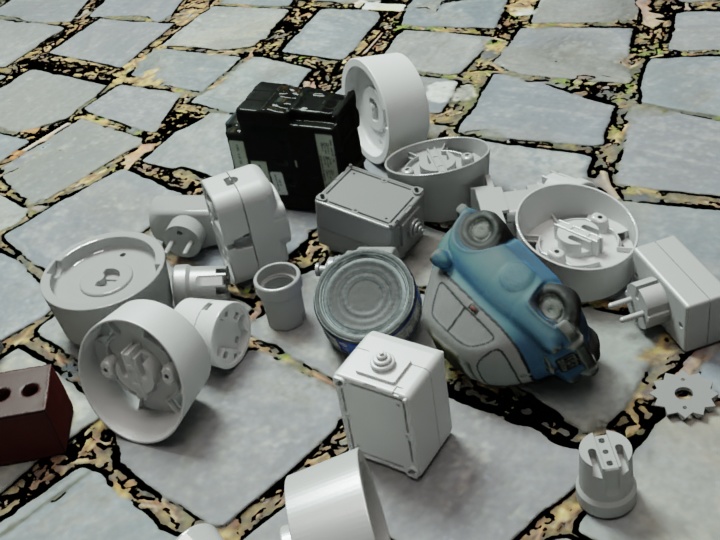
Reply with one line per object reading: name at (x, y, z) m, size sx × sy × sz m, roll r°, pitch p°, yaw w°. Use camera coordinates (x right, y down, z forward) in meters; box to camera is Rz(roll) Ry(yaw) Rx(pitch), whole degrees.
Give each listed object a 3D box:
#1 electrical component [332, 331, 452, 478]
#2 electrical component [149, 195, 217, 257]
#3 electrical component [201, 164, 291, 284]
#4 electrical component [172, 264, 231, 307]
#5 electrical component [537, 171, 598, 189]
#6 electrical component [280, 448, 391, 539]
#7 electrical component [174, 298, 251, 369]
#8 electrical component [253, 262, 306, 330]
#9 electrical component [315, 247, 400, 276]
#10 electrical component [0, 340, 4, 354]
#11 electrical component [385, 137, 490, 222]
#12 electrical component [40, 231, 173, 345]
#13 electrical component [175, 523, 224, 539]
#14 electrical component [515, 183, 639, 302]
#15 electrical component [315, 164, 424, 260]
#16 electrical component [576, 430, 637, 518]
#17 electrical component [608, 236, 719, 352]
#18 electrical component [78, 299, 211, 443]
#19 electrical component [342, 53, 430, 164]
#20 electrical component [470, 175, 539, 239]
electrical component at (0.026, 0.088, 0.764) m, size 0.062 × 0.096 × 0.061 m, roll 15°, pitch 44°, yaw 29°
electrical component at (-0.161, -0.038, 1.012) m, size 0.077 × 0.044 × 0.079 m, roll 1°, pitch 39°, yaw 15°
electrical component at (-0.099, -0.042, 0.962) m, size 0.059 × 0.095 × 0.053 m, roll -20°, pitch 38°, yaw -13°
electrical component at (-0.139, 0.014, 0.945) m, size 0.046 × 0.040 × 0.040 m, roll -3°, pitch 38°, yaw 1°
electrical component at (0.187, -0.067, 0.974) m, size 0.040 × 0.040 × 0.046 m, roll -29°, pitch 35°, yaw -23°
electrical component at (-0.015, 0.170, 0.663) m, size 0.060 × 0.108 × 0.108 m, roll -16°, pitch 37°, yaw 2°
electrical component at (-0.124, 0.050, 0.883) m, size 0.047 × 0.055 × 0.055 m, roll 8°, pitch 41°, yaw 28°
electrical component at (-0.066, 0.023, 0.910) m, size 0.040 × 0.046 × 0.040 m, roll -6°, pitch 38°, yaw 5°
electrical component at (0.000, 0.000, 0.929) m, size 0.078 × 0.040 × 0.040 m, roll 0°, pitch 39°, yaw 15°
electrical component at (-0.353, 0.041, 0.912) m, size 0.062 × 0.096 × 0.061 m, roll 12°, pitch 42°, yaw 27°
electrical component at (0.074, -0.091, 1.009) m, size 0.099 × 0.064 × 0.099 m, roll -6°, pitch 38°, yaw 5°
electrical component at (-0.215, 0.022, 0.934) m, size 0.108 × 0.060 × 0.108 m, roll -7°, pitch 38°, yaw 5°
electrical component at (-0.093, 0.196, 0.694) m, size 0.055 × 0.045 × 0.045 m, roll 27°, pitch 51°, yaw 38°
electrical component at (0.181, -0.022, 0.895) m, size 0.099 × 0.064 × 0.099 m, roll -6°, pitch 37°, yaw 5°
electrical component at (0.015, -0.043, 0.970) m, size 0.096 × 0.061 × 0.061 m, roll 21°, pitch 47°, yaw 24°
electrical component at (0.163, 0.135, 0.713) m, size 0.040 × 0.046 × 0.040 m, roll -7°, pitch 37°, yaw 5°
electrical component at (0.233, 0.023, 0.839) m, size 0.076 × 0.047 × 0.083 m, roll -17°, pitch 38°, yaw -9°
electrical component at (-0.167, 0.075, 0.829) m, size 0.099 × 0.099 × 0.064 m, roll 8°, pitch 35°, yaw 23°
electrical component at (0.032, -0.167, 1.086) m, size 0.060 × 0.108 × 0.108 m, roll -18°, pitch 38°, yaw -20°
electrical component at (0.134, -0.048, 0.959) m, size 0.064 × 0.042 × 0.081 m, roll -8°, pitch 38°, yaw 1°
